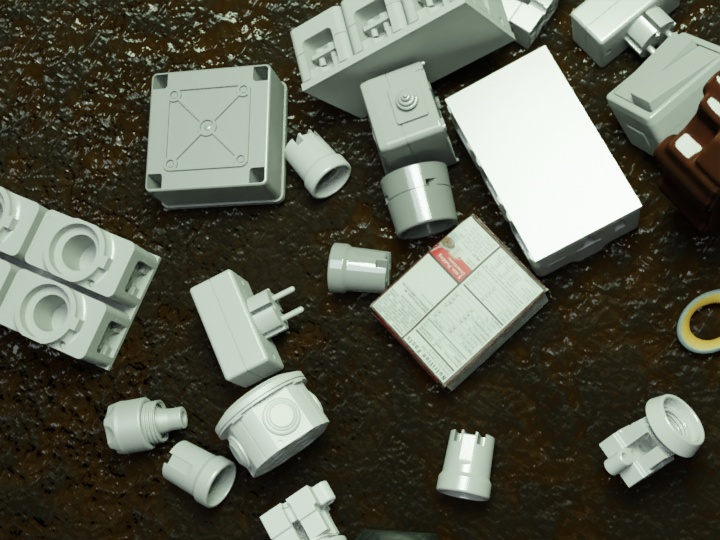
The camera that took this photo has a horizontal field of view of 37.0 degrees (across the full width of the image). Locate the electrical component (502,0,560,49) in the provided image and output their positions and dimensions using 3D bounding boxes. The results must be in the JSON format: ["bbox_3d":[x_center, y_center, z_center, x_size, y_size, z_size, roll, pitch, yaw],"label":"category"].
[{"bbox_3d":[0.128,-0.220,0.885,0.055,0.048,0.066,35,86,11],"label":"electrical component"}]

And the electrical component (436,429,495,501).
[{"bbox_3d":[0.081,0.147,0.809,0.040,0.040,0.046,7,72,15],"label":"electrical component"}]

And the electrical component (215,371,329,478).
[{"bbox_3d":[-0.067,0.118,0.828,0.080,0.080,0.051,-37,76,2],"label":"electrical component"}]

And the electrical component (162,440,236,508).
[{"bbox_3d":[-0.128,0.160,0.853,0.046,0.040,0.040,24,83,23],"label":"electrical component"}]

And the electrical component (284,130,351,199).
[{"bbox_3d":[-0.036,-0.089,0.894,0.040,0.040,0.046,-40,67,1],"label":"electrical component"}]

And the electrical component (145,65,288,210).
[{"bbox_3d":[-0.120,-0.111,0.908,0.109,0.056,0.108,-2,76,12],"label":"electrical component"}]

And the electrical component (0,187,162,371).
[{"bbox_3d":[-0.281,-0.002,0.916,0.186,0.060,0.105,21,82,17],"label":"electrical component"}]

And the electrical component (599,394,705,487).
[{"bbox_3d":[0.211,0.121,0.769,0.055,0.066,0.048,-47,67,34],"label":"electrical component"}]

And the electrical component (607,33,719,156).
[{"bbox_3d":[0.246,-0.136,0.816,0.096,0.061,0.061,-40,33,1],"label":"electrical component"}]

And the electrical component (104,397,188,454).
[{"bbox_3d":[-0.172,0.124,0.869,0.062,0.043,0.043,-11,74,9],"label":"electrical component"}]

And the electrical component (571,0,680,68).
[{"bbox_3d":[0.224,-0.195,0.855,0.083,0.047,0.075,-39,71,1],"label":"electrical component"}]

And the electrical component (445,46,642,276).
[{"bbox_3d":[0.142,-0.082,0.839,0.089,0.061,0.150,-28,72,5],"label":"electrical component"}]

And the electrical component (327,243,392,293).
[{"bbox_3d":[0.000,0.000,0.863,0.046,0.040,0.040,5,78,9],"label":"electrical component"}]

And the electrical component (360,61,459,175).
[{"bbox_3d":[0.035,-0.117,0.853,0.061,0.096,0.061,-19,73,8],"label":"electrical component"}]

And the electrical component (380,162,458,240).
[{"bbox_3d":[0.048,-0.054,0.858,0.055,0.055,0.047,-16,77,9],"label":"electrical component"}]

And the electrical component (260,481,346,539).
[{"bbox_3d":[-0.040,0.202,0.819,0.066,0.048,0.055,-34,64,3],"label":"electrical component"}]

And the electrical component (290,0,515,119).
[{"bbox_3d":[0.032,-0.189,0.853,0.150,0.089,0.061,-23,71,28],"label":"electrical component"}]

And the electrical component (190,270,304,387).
[{"bbox_3d":[-0.083,0.039,0.868,0.076,0.047,0.083,-27,72,5],"label":"electrical component"}]
